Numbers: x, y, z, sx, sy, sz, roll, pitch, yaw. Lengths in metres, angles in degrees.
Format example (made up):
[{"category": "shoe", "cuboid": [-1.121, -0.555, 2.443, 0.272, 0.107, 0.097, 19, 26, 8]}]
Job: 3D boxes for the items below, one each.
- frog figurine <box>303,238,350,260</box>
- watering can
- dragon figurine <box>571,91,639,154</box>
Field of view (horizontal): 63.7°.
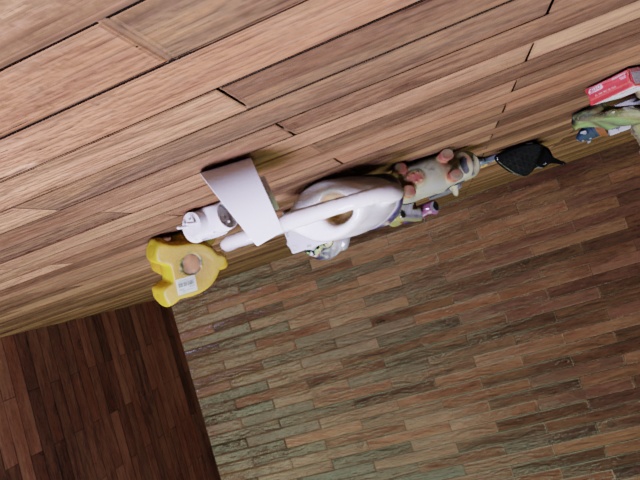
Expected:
[{"category": "frog figurine", "cuboid": [0.022, -0.022, 1.339, 0.138, 0.120, 0.161, 18, -153, 31]}, {"category": "watering can", "cuboid": [0.003, -0.045, 0.904, 0.345, 0.104, 0.226, -15, 179, 36]}, {"category": "dragon figurine", "cuboid": [0.627, -0.236, 1.019, 0.243, 0.123, 0.407, 11, 172, 8]}]
